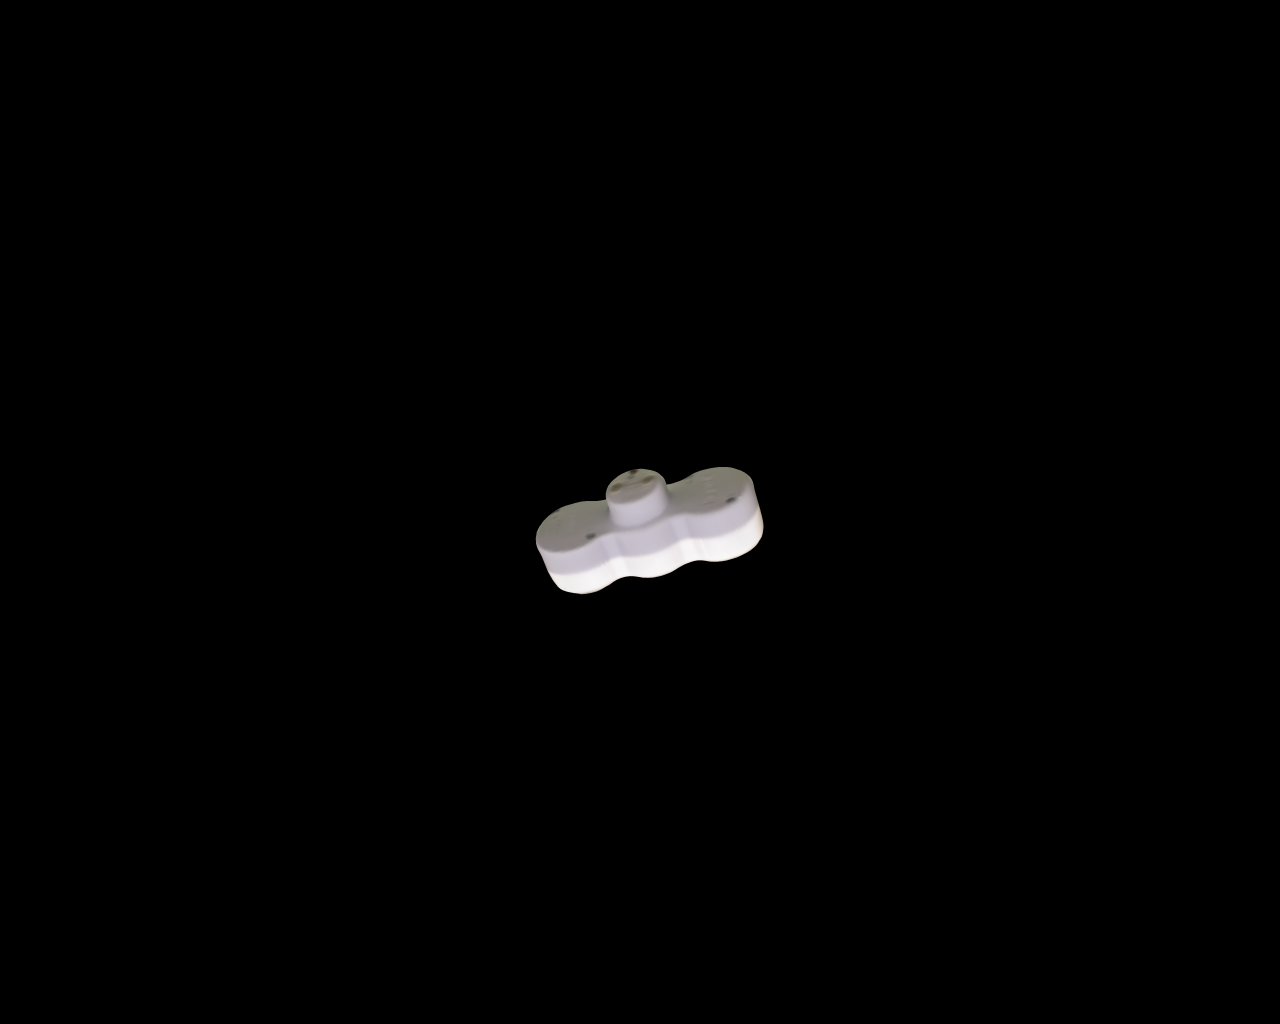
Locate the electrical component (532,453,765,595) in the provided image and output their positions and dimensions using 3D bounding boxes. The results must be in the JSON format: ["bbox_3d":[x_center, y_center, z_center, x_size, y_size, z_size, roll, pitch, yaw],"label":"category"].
[{"bbox_3d":[0.001,-0.003,0.650,0.138,0.073,0.052,-14,33,9],"label":"electrical component"}]
